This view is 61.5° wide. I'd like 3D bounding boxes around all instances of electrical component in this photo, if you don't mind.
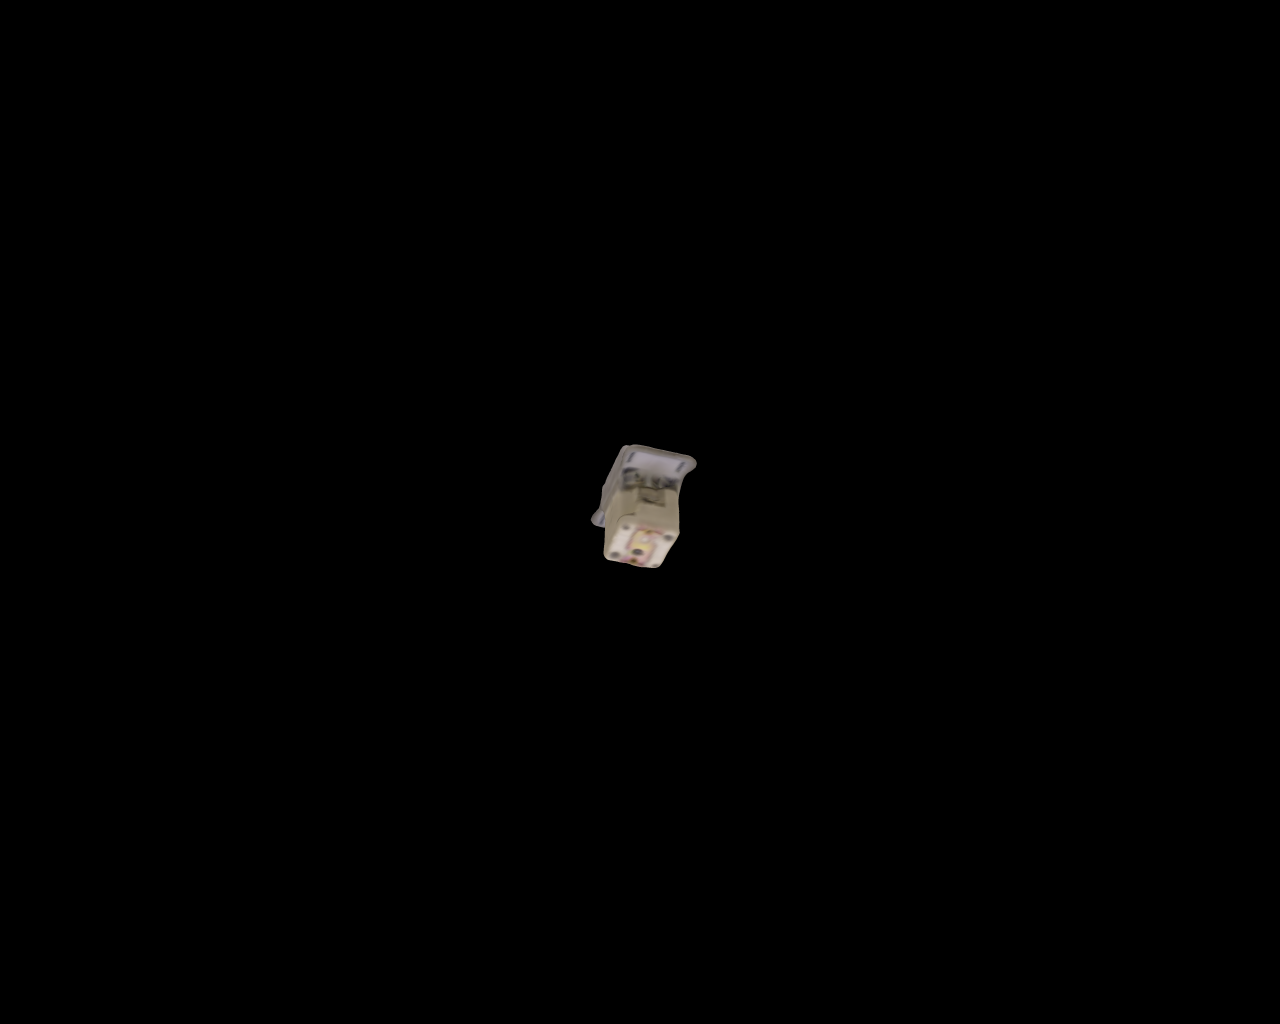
[{"bbox_3d":[0.001,-0.003,0.650,0.042,0.064,0.080,11,-39,-14],"label":"electrical component"}]
